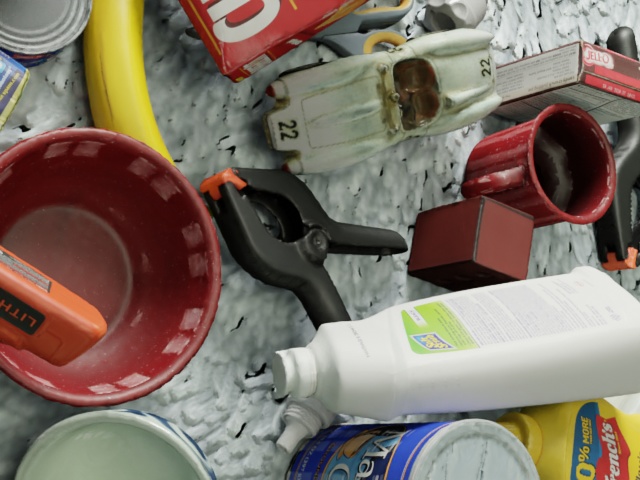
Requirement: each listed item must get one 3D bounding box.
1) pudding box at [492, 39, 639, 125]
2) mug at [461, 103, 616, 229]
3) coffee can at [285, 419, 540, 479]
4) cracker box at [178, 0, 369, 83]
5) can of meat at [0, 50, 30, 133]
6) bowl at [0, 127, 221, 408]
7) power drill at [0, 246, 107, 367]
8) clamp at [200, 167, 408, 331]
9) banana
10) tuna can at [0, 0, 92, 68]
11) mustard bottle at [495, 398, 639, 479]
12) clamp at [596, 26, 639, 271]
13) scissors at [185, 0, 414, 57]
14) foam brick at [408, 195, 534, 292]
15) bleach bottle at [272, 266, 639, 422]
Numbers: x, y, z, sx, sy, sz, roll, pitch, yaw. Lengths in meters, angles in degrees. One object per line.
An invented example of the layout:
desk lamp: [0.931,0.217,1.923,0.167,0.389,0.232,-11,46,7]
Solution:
pudding box: [0.196,-0.118,0.841,0.089,0.114,0.039,13,77,-31]
mug: [0.158,-0.048,0.821,0.117,0.082,0.093,-17,90,-35]
coffee can: [0.055,0.167,0.677,0.102,0.141,0.103,7,77,-32]
cracker box: [-0.009,-0.225,0.675,0.214,0.072,0.164,-31,92,4]
can of meat: [-0.222,-0.077,0.593,0.083,0.058,0.102,35,64,-25]
bowl: [-0.141,0.018,0.628,0.161,0.055,0.162,7,77,-32]
power drill: [-0.191,0.098,0.537,0.184,0.057,0.187,37,88,-17]
clamp: [-0.005,0.001,0.725,0.171,0.039,0.120,48,43,-23]
banana: [-0.120,-0.101,0.679,0.069,0.037,0.198,-16,93,-63]
tuna can: [-0.184,-0.148,0.643,0.086,0.034,0.086,7,76,-31]
mustard bottle: [0.185,0.154,0.740,0.191,0.058,0.096,19,72,-29]
clamp: [0.296,-0.063,0.942,0.164,0.036,0.210,25,70,-28]
scissors: [0.002,-0.139,0.776,0.201,0.016,0.096,-29,98,-34]
foam brick: [0.110,0.005,0.783,0.052,0.078,0.051,19,72,-28]
bleach bottle: [0.089,0.070,0.697,0.250,0.103,0.068,-4,115,-20]
